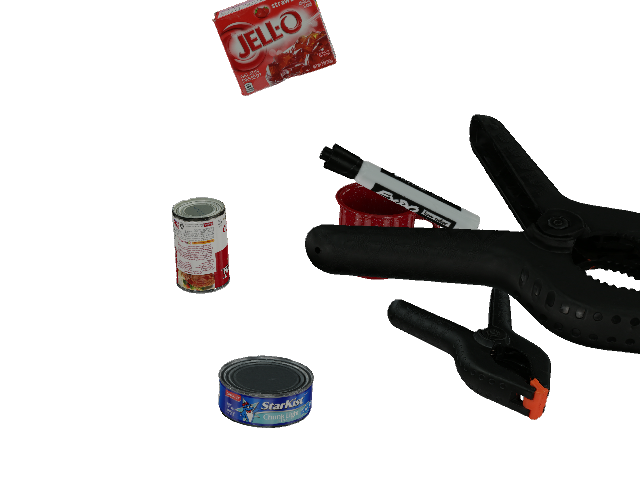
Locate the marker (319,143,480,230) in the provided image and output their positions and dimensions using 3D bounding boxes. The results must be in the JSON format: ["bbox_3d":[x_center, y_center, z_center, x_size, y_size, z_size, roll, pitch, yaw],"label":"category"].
[{"bbox_3d":[0.055,-0.035,0.745,0.121,0.020,0.020,26,-4,-7],"label":"marker"}]

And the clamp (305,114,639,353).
[{"bbox_3d":[0.108,0.008,0.540,0.164,0.036,0.210,-30,46,-32],"label":"clamp"}]

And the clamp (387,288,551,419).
[{"bbox_3d":[0.150,0.089,0.919,0.120,0.039,0.172,-18,38,-26],"label":"clamp"}]

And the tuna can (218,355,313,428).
[{"bbox_3d":[-0.050,0.136,0.961,0.086,0.034,0.086,3,17,-1],"label":"tuna can"}]

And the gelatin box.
[{"bbox_3d":[-0.039,-0.175,0.924,0.089,0.073,0.030,-18,24,7],"label":"gelatin box"}]

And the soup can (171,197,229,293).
[{"bbox_3d":[-0.149,0.005,1.327,0.068,0.102,0.068,-1,25,0],"label":"soup can"}]

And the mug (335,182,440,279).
[{"bbox_3d":[0.073,-0.009,1.170,0.117,0.081,0.093,5,27,3],"label":"mug"}]
